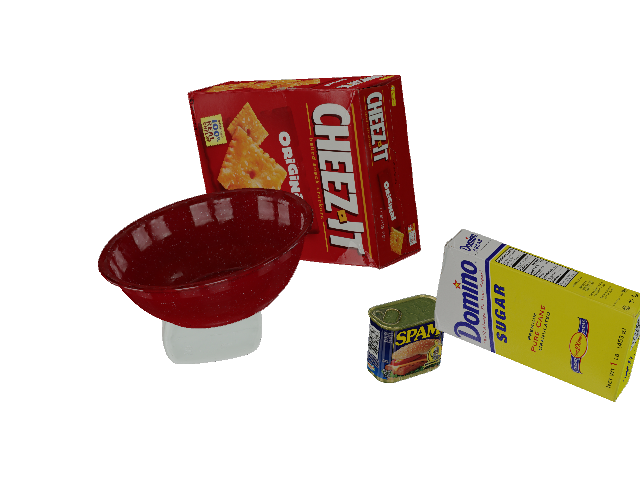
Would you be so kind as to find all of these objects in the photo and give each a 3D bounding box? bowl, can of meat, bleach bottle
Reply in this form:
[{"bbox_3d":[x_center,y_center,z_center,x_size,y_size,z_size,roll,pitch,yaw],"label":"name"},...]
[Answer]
[{"bbox_3d":[-0.079,0.019,0.792,0.162,0.055,0.162,-11,25,5],"label":"bowl"},{"bbox_3d":[0.108,0.124,1.344,0.101,0.084,0.058,-12,30,-28],"label":"can of meat"},{"bbox_3d":[-0.138,0.039,1.144,0.102,0.068,0.251,-5,26,-16],"label":"bleach bottle"}]

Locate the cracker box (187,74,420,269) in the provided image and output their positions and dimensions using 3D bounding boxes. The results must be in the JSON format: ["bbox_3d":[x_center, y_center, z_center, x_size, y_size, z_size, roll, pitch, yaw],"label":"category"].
[{"bbox_3d":[-0.019,-0.066,0.996,0.214,0.164,0.071,6,21,42],"label":"cracker box"}]

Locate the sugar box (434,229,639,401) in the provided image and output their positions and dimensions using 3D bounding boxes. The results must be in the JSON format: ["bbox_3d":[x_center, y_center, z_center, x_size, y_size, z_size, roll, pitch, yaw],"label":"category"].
[{"bbox_3d":[0.188,0.063,0.930,0.176,0.093,0.048,19,34,25],"label":"sugar box"}]
